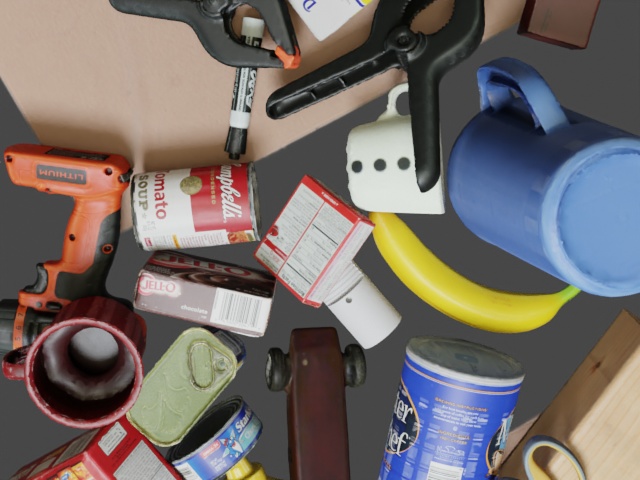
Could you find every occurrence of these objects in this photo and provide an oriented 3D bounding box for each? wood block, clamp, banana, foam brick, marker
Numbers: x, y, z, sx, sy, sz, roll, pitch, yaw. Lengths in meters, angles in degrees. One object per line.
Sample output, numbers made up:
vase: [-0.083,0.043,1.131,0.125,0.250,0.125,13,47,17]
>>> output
wood block: [0.246,0.175,0.927,0.090,0.091,0.206,34,100,-5]
clamp: [0.061,-0.152,0.866,0.165,0.036,0.210,22,75,24]
banana: [0.125,0.035,0.931,0.197,0.037,0.069,21,83,-4]
foam brick: [0.200,-0.200,0.873,0.053,0.051,0.078,16,101,-1]
marker: [-0.065,-0.128,0.909,0.020,0.020,0.121,9,101,-1]
clamp: [-0.081,-0.206,0.870,0.171,0.039,0.120,31,112,5]

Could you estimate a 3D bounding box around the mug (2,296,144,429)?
mug: [-0.199,0.096,0.872,0.117,0.081,0.093,-7,105,-2]

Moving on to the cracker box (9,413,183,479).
cracker box: [-0.168,0.270,0.937,0.164,0.072,0.213,-32,101,35]

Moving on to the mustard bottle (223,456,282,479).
mustard bottle: [-0.040,0.277,0.970,0.096,0.058,0.191,-24,100,4]

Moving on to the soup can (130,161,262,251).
soup can: [-0.104,-0.028,0.904,0.102,0.068,0.068,-5,101,2]

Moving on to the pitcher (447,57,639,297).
pitcher: [0.181,-0.045,0.806,0.149,0.243,0.145,23,98,-9]

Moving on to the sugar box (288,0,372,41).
sugar box: [0.031,-0.234,0.819,0.093,0.177,0.048,52,55,-9]

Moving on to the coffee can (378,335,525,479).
coffee can: [0.111,0.165,0.921,0.103,0.103,0.140,11,102,-1]

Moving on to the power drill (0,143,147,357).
power drill: [-0.238,0.014,0.923,0.184,0.057,0.188,5,104,-4]

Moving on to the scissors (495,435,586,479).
scissors: [0.208,0.257,0.889,0.096,0.016,0.202,-26,99,8]

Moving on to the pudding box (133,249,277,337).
pudding box: [-0.095,0.042,0.908,0.113,0.090,0.039,15,102,-2]

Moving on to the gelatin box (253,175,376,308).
gelatin box: [-0.006,0.001,0.910,0.073,0.030,0.089,40,102,34]

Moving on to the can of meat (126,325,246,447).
can of meat: [-0.111,0.121,0.920,0.057,0.084,0.102,40,94,3]

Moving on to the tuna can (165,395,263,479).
tuna can: [-0.092,0.177,0.937,0.086,0.086,0.033,-37,100,8]
